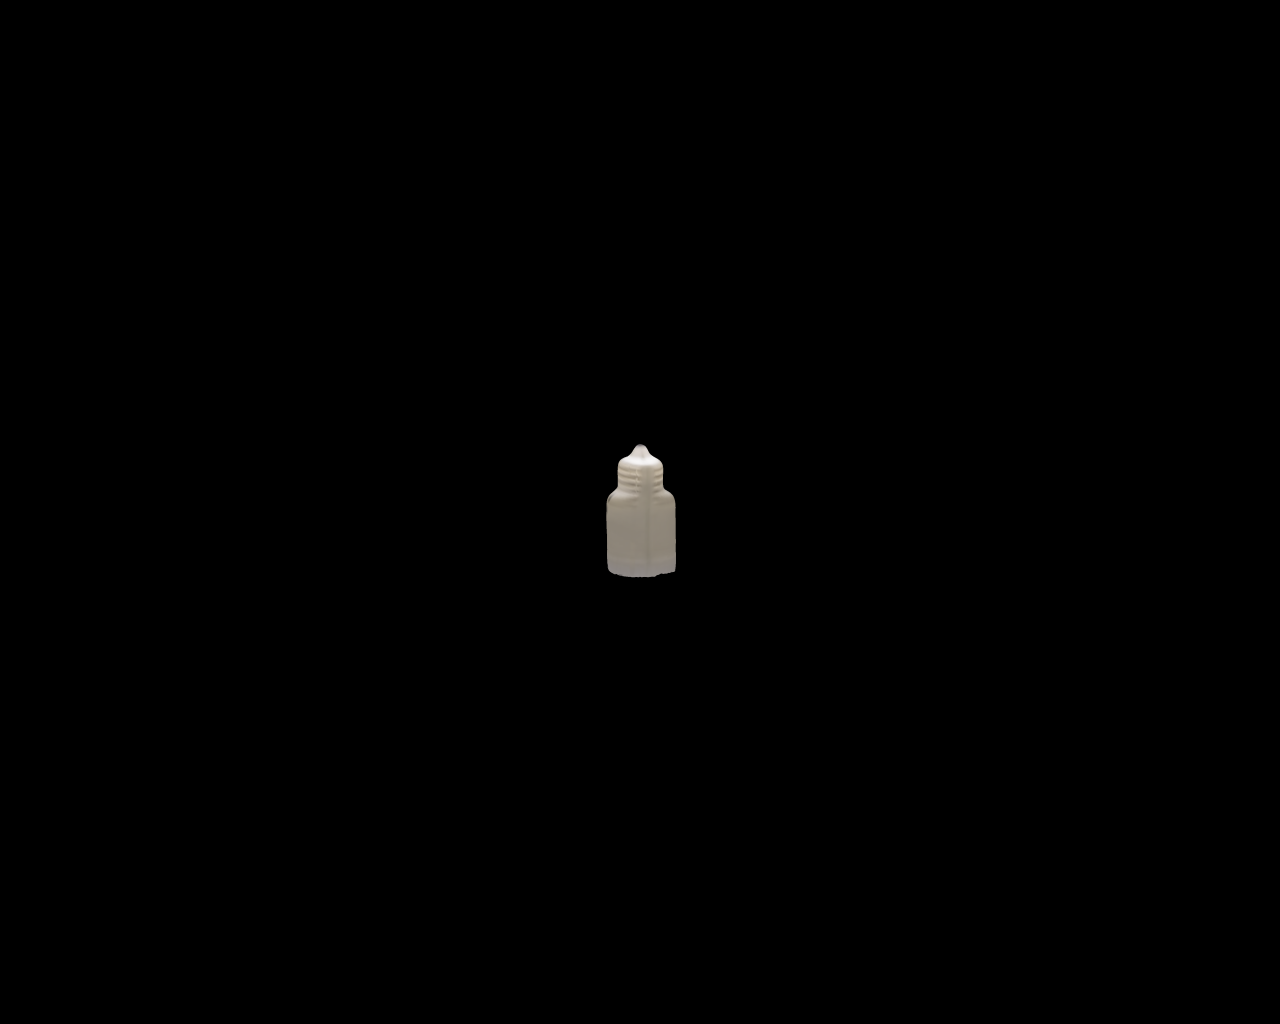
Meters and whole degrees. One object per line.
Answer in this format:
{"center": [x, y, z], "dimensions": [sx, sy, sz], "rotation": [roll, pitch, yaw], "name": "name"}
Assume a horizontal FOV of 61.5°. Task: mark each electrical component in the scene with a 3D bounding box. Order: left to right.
{"center": [0.001, -0.003, 0.650], "dimensions": [0.043, 0.080, 0.043], "rotation": [0, 11, 0], "name": "electrical component"}
